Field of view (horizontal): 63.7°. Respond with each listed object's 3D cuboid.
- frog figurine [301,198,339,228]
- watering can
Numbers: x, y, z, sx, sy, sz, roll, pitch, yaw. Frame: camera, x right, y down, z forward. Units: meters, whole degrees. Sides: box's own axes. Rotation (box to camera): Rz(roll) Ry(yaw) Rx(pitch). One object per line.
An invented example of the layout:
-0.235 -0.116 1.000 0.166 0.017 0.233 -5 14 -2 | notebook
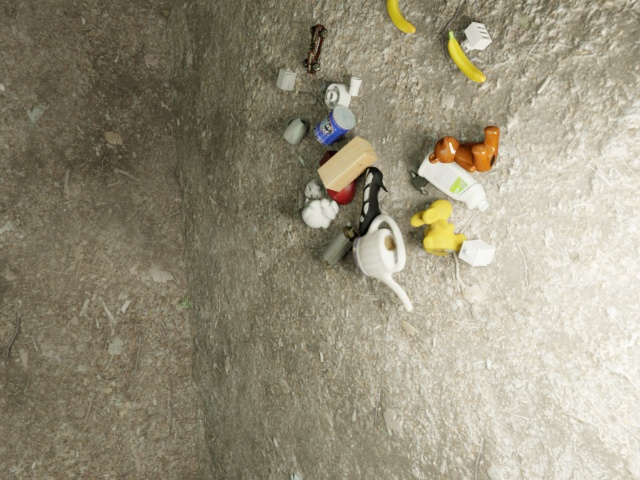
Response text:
0.006 -0.105 2.094 0.160 0.125 0.135 11 135 44 | frog figurine
0.221 0.087 1.818 0.222 0.104 0.351 -22 73 53 | watering can
